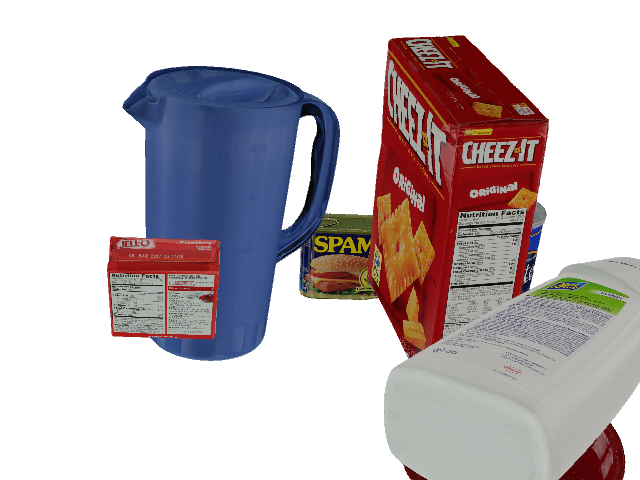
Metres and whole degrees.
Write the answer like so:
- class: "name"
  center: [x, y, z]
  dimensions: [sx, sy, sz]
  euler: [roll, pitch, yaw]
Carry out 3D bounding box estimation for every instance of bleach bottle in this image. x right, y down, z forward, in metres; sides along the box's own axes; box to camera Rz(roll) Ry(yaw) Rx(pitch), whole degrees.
- class: "bleach bottle"
  center: [0.148, 0.063, 0.616]
  dimensions: [0.103, 0.068, 0.250]
  euler: [17, 28, 37]

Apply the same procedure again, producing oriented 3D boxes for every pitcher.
- class: "pitcher"
  center: [-0.081, -0.024, 0.931]
  dimensions: [0.149, 0.243, 0.144]
  euler: [15, 24, 19]

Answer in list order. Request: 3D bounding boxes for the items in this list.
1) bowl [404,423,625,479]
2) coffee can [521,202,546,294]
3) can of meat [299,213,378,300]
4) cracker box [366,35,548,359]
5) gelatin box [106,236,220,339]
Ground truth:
- class: "bowl"
  center: [0.137, 0.168, 0.784]
  dimensions: [0.162, 0.055, 0.162]
  euler: [-1, 34, 0]
- class: "coffee can"
  center: [0.142, 0.030, 0.975]
  dimensions: [0.103, 0.140, 0.103]
  euler: [6, 22, -3]
- class: "can of meat"
  center: [0.026, 0.018, 1.187]
  dimensions: [0.102, 0.084, 0.057]
  euler: [2, 18, -3]
- class: "cracker box"
  center: [0.091, -0.023, 0.792]
  dimensions: [0.072, 0.214, 0.164]
  euler: [-5, 31, -13]
- class: "gelatin box"
  center: [-0.107, 0.033, 0.728]
  dimensions: [0.073, 0.030, 0.089]
  euler: [2, -36, -7]
